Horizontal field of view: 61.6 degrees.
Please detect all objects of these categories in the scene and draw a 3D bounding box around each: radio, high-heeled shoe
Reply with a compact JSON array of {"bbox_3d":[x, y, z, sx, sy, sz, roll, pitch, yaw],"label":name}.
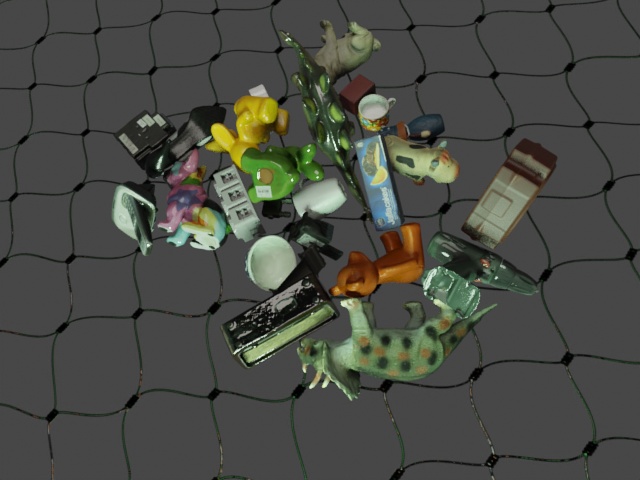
[{"bbox_3d":[-0.079,0.164,1.082,0.230,0.131,0.073,-30,65,-5],"label":"radio"},{"bbox_3d":[-0.330,-0.240,1.338,0.086,0.145,0.249,45,47,2],"label":"high-heeled shoe"}]

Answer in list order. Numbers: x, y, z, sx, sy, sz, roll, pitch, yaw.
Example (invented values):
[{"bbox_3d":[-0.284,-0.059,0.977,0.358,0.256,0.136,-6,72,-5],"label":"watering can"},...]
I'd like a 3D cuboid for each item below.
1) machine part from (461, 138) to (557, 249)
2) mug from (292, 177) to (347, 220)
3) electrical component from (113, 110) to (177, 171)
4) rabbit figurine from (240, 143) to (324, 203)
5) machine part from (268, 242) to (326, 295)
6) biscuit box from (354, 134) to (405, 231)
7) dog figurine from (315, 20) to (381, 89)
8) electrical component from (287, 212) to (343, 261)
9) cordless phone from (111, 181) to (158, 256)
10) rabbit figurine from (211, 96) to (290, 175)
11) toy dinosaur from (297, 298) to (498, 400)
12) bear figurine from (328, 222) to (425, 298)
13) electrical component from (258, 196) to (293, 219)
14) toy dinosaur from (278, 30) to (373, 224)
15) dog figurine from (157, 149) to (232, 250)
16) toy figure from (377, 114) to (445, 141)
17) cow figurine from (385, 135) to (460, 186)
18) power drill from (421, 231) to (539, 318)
[{"bbox_3d":[0.379,-0.091,1.068,0.087,0.201,0.200,34,120,13],"label":"machine part"},{"bbox_3d":[0.001,-0.100,1.198,0.107,0.080,0.110,-24,57,14],"label":"mug"},{"bbox_3d":[-0.431,-0.258,1.353,0.134,0.058,0.115,-39,69,-9],"label":"electrical component"},{"bbox_3d":[-0.074,-0.171,1.189,0.159,0.121,0.170,-8,23,27],"label":"rabbit figurine"},{"bbox_3d":[-0.045,0.073,1.135,0.139,0.084,0.039,-42,46,-20],"label":"machine part"},{"bbox_3d":[0.129,-0.122,1.157,0.059,0.063,0.202,-13,97,16],"label":"biscuit box"},{"bbox_3d":[0.054,-0.429,1.343,0.173,0.121,0.190,7,83,15],"label":"dog figurine"},{"bbox_3d":[-0.002,-0.004,1.167,0.119,0.075,0.048,24,49,-17],"label":"electrical component"},{"bbox_3d":[-0.403,-0.025,1.200,0.089,0.146,0.184,-5,55,-32],"label":"cordless phone"},{"bbox_3d":[-0.167,-0.239,1.237,0.163,0.122,0.173,10,90,13],"label":"rabbit figurine"},{"bbox_3d":[0.153,0.208,1.044,0.405,0.131,0.192,0,81,3],"label":"toy dinosaur"},{"bbox_3d":[0.111,0.045,1.088,0.196,0.120,0.132,-7,79,-24],"label":"bear figurine"},{"bbox_3d":[-0.110,-0.079,1.249,0.094,0.021,0.063,6,69,10],"label":"electrical component"},{"bbox_3d":[0.020,-0.258,1.212,0.105,0.198,0.471,-27,99,9],"label":"toy dinosaur"},{"bbox_3d":[-0.282,-0.098,1.239,0.192,0.108,0.219,5,66,12],"label":"dog figurine"},{"bbox_3d":[0.212,-0.253,1.256,0.155,0.064,0.057,-13,103,8],"label":"toy figure"},{"bbox_3d":[0.215,-0.179,1.187,0.195,0.127,0.085,23,75,19],"label":"cow figurine"},{"bbox_3d":[0.302,0.070,1.046,0.232,0.085,0.207,32,38,19],"label":"power drill"}]
